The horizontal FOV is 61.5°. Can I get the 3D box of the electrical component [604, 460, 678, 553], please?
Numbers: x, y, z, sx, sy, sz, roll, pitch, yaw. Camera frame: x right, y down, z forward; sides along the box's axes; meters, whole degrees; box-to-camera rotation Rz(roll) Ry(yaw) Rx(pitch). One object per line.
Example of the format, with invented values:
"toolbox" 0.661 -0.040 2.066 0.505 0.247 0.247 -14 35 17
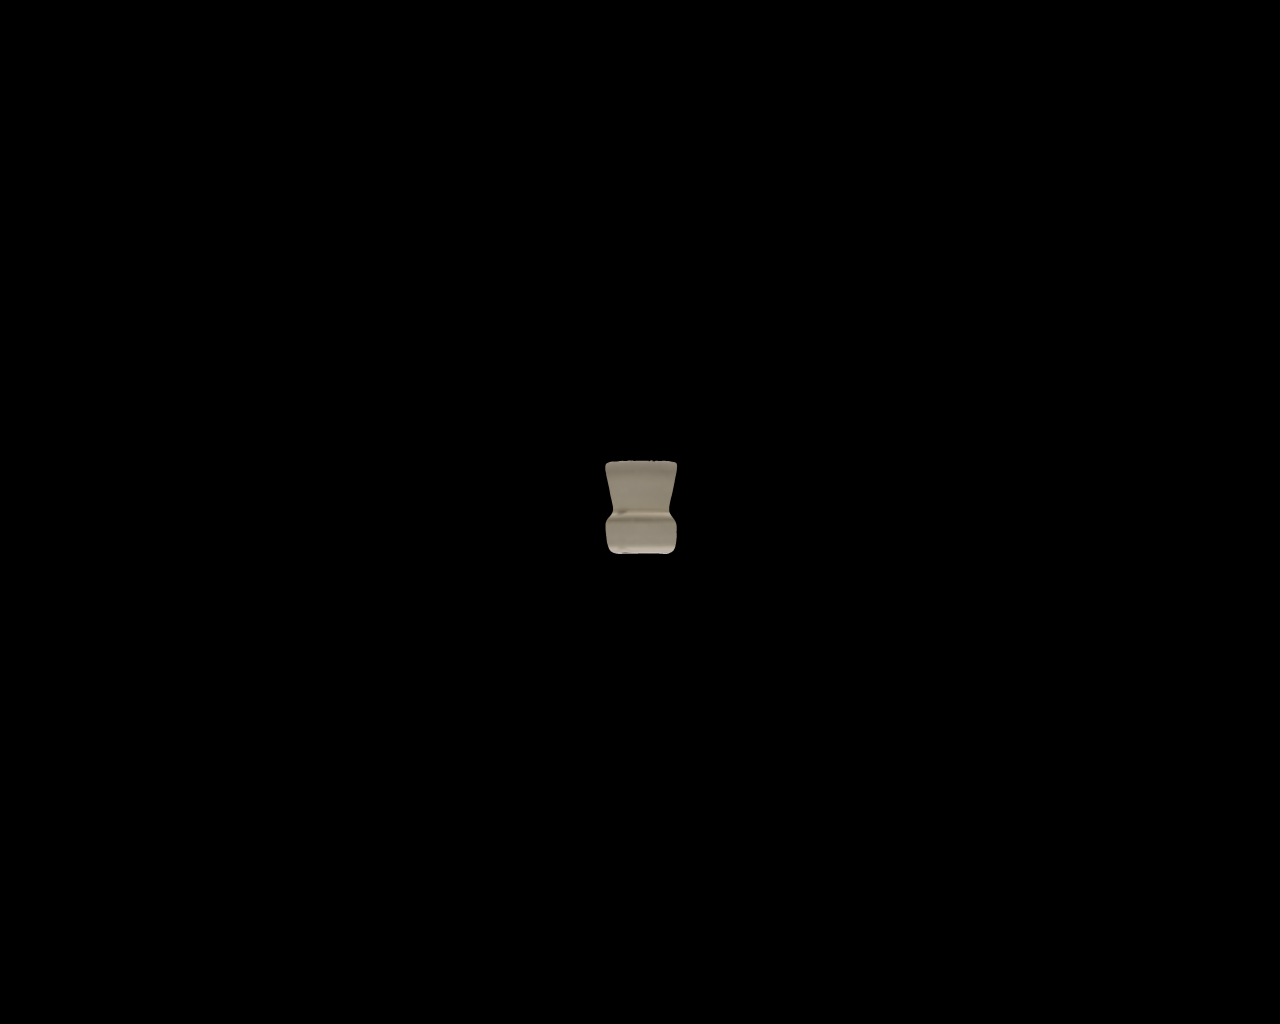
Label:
"electrical component" 0.001 -0.003 0.650 0.045 0.055 0.045 0 -2 0
